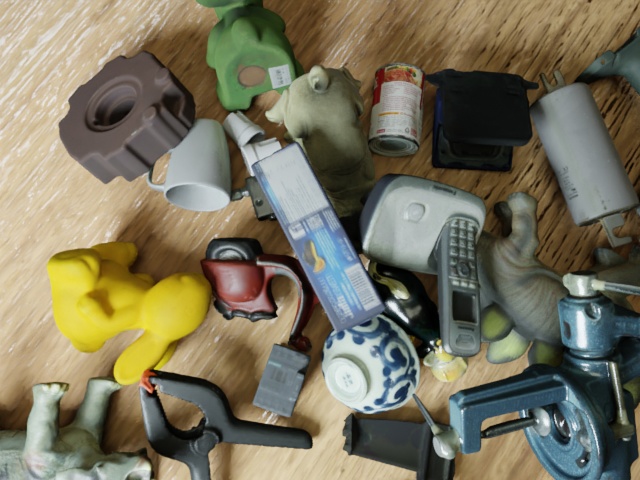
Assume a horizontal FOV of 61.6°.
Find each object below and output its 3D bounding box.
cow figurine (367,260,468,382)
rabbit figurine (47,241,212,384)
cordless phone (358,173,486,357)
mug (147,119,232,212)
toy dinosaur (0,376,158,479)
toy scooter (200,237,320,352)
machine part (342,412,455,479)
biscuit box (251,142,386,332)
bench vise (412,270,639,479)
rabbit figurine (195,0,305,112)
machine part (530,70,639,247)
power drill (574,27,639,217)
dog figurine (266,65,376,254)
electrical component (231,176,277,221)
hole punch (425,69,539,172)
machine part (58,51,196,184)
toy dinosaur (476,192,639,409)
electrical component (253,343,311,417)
[{"bbox_3d":[0.115,0.091,0.629,0.068,0.098,0.167,-40,76,-9],"label":"cow figurine"},{"bbox_3d":[-0.212,0.081,0.623,0.173,0.122,0.162,0,86,5],"label":"rabbit figurine"},{"bbox_3d":[0.112,0.030,0.577,0.146,0.089,0.184,12,67,-29],"label":"cordless phone"},{"bbox_3d":[-0.163,-0.099,0.691,0.110,0.080,0.107,0,67,8],"label":"mug"},{"bbox_3d":[-0.349,0.253,0.600,0.405,0.131,0.192,-4,77,6],"label":"toy dinosaur"},{"bbox_3d":[-0.057,0.066,0.651,0.184,0.075,0.135,3,96,8],"label":"toy scooter"},{"bbox_3d":[0.093,0.241,0.630,0.139,0.039,0.084,13,83,2],"label":"machine part"},{"bbox_3d":[-0.001,-0.002,0.584,0.059,0.063,0.202,-27,86,-1],"label":"biscuit box"},{"bbox_3d":[0.220,0.146,0.516,0.241,0.129,0.223,-10,108,-13],"label":"bench vise"},{"bbox_3d":[-0.109,-0.280,0.701,0.121,0.159,0.170,-20,63,7],"label":"rabbit figurine"},{"bbox_3d":[0.331,-0.106,0.680,0.079,0.079,0.243,-15,79,-2],"label":"machine part"},{"bbox_3d":[0.433,-0.163,0.690,0.232,0.086,0.207,-40,76,-7],"label":"power drill"},{"bbox_3d":[0.027,-0.089,0.638,0.121,0.172,0.190,-24,71,7],"label":"dog figurine"},{"bbox_3d":[-0.069,-0.056,0.703,0.094,0.021,0.063,-17,79,-3],"label":"electrical component"},{"bbox_3d":[0.203,-0.151,0.693,0.142,0.092,0.116,4,66,5],"label":"hole punch"},{"bbox_3d":[-0.248,-0.158,0.681,0.179,0.056,0.179,-10,61,19],"label":"machine part"},{"bbox_3d":[0.305,0.091,0.629,0.472,0.105,0.198,29,87,16],"label":"toy dinosaur"},{"bbox_3d":[-0.042,0.159,0.608,0.048,0.119,0.075,18,82,4],"label":"electrical component"}]
